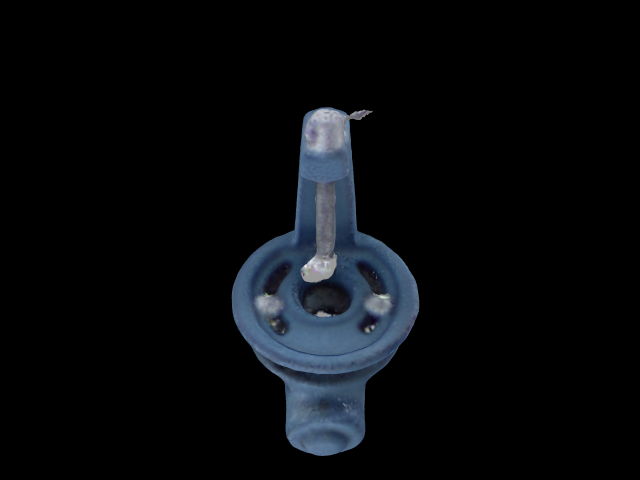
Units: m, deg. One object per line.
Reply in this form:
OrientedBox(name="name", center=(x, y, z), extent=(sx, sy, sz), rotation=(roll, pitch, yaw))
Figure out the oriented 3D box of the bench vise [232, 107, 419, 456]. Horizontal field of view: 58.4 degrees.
OrientedBox(name="bench vise", center=(-0.008, 0.003, 0.397), extent=(0.122, 0.220, 0.207), rotation=(-9, 29, -15))
